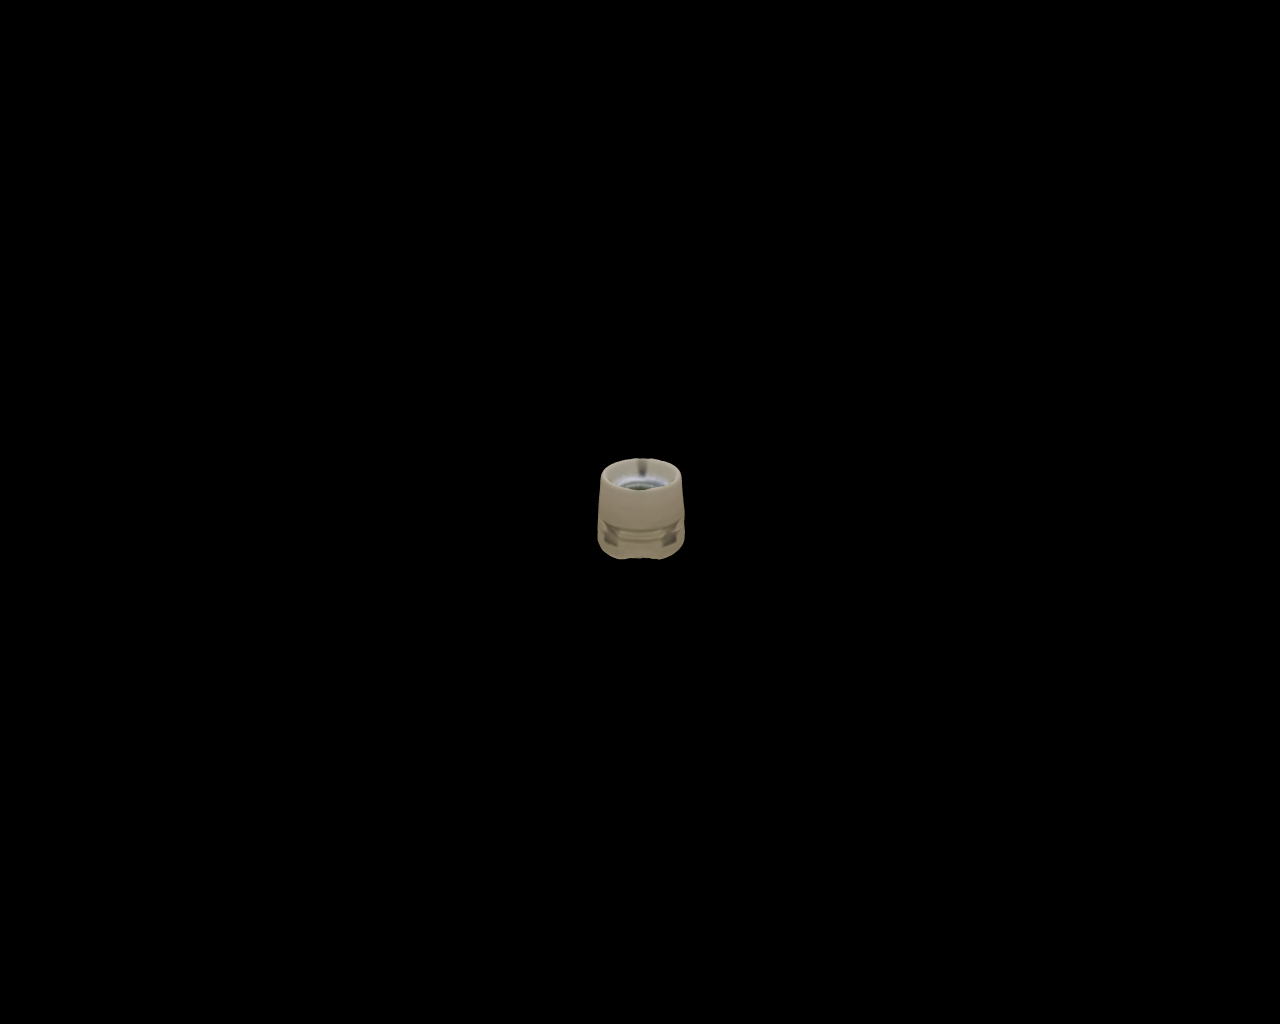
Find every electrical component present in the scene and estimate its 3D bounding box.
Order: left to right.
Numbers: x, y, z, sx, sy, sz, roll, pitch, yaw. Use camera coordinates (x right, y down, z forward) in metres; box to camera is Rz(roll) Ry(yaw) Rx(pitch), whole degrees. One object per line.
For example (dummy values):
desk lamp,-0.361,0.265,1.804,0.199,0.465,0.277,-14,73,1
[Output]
electrical component,0.001,-0.003,0.650,0.055,0.047,0.055,0,26,0
